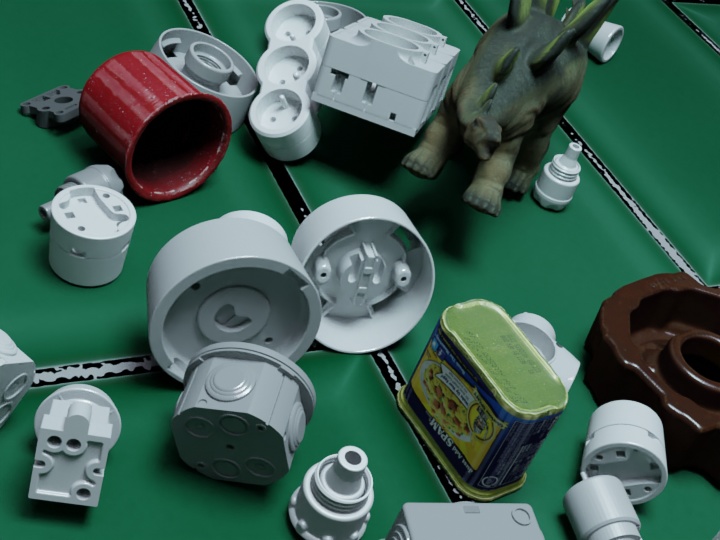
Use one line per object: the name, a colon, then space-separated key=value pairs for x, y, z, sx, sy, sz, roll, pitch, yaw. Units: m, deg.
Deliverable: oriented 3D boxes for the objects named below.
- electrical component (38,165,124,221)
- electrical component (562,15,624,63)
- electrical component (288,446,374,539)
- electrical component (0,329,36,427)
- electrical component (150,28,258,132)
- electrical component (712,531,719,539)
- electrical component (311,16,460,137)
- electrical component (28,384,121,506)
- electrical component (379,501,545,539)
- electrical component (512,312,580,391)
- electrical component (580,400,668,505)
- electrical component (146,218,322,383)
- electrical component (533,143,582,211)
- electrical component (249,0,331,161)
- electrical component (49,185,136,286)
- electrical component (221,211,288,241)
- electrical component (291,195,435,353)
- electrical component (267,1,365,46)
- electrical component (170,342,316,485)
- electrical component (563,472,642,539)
electrical component: x=-0.200 y=-0.051 z=0.762 sx=0.035 sy=0.035 sz=0.061 roll=38 pitch=44 yaw=20
electrical component: x=0.255 y=-0.265 z=1.202 sx=0.065 sy=0.044 sz=0.044 roll=35 pitch=41 yaw=23
electrical component: x=-0.012 y=0.127 z=0.620 sx=0.048 sy=0.062 sz=0.048 roll=12 pitch=41 yaw=-11
electrical component: x=-0.223 y=0.062 z=0.589 sx=0.051 sy=0.080 sz=0.080 roll=38 pitch=42 yaw=11
electrical component: x=-0.138 y=-0.155 z=0.903 sx=0.099 sy=0.064 sz=0.099 roll=24 pitch=34 yaw=-18
electrical component: x=0.247 y=0.196 z=0.657 sx=0.062 sy=0.061 sz=0.096 roll=23 pitch=39 yaw=2
electrical component: x=0.026 y=-0.170 z=0.903 sx=0.089 sy=0.061 sz=0.150 roll=21 pitch=22 yaw=5
electrical component: x=-0.158 y=0.095 z=0.597 sx=0.048 sy=0.066 sz=0.055 roll=11 pitch=21 yaw=-13
electrical component: x=0.064 y=0.178 z=0.606 sx=0.100 sy=0.048 sz=0.099 roll=5 pitch=41 yaw=-20
electrical component: x=0.118 y=0.057 z=0.771 sx=0.077 sy=0.044 sz=0.079 roll=27 pitch=39 yaw=8
electrical component: x=0.177 y=0.120 z=0.719 sx=0.055 sy=0.055 sz=0.047 roll=22 pitch=36 yaw=1
electrical component: x=-0.084 y=0.017 z=0.683 sx=0.108 sy=0.108 sz=0.060 roll=2 pitch=37 yaw=-22
electrical component: x=0.177 y=-0.084 z=0.944 sx=0.035 sy=0.061 sz=0.035 roll=12 pitch=40 yaw=-10
electrical component: x=-0.053 y=-0.152 z=0.915 sx=0.052 sy=0.073 sz=0.138 roll=0 pitch=64 yaw=14
electrical component: x=-0.182 y=-0.022 z=0.726 sx=0.055 sy=0.047 sz=0.055 roll=12 pitch=40 yaw=-11
electrical component: x=-0.080 y=-0.005 z=0.748 sx=0.055 sy=0.055 sz=0.047 roll=14 pitch=44 yaw=-8
electrical component: x=0.000 y=0.000 z=0.747 sx=0.099 sy=0.099 sz=0.064 roll=4 pitch=36 yaw=-19
electrical component: x=-0.038 y=-0.212 z=1.012 sx=0.099 sy=0.064 sz=0.099 roll=4 pitch=33 yaw=-2
electrical component: x=-0.069 y=0.084 z=0.631 sx=0.080 sy=0.080 sz=0.051 roll=19 pitch=45 yaw=-3
electrical component: x=0.156 y=0.165 z=0.669 sx=0.040 sy=0.040 sz=0.078 roll=3 pitch=43 yaw=-21
